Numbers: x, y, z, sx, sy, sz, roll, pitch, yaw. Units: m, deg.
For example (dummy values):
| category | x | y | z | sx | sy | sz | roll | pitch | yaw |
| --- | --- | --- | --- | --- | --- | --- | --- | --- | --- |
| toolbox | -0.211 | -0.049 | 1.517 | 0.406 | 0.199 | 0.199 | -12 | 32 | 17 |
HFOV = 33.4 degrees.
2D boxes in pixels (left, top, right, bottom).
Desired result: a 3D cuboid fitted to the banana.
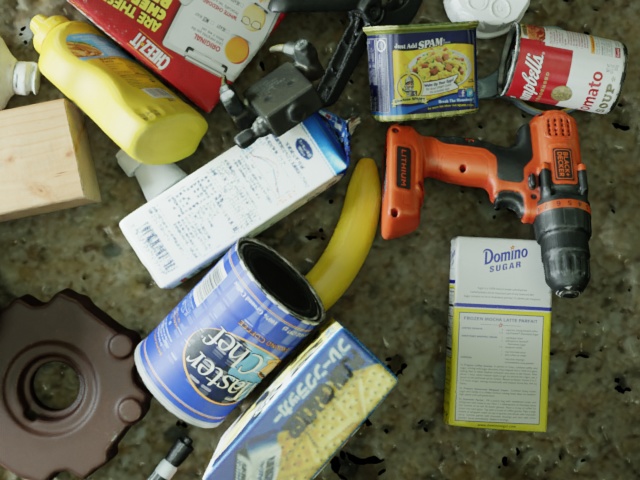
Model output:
| category | x | y | z | sx | sy | sz | roll | pitch | yaw |
| --- | --- | --- | --- | --- | --- | --- | --- | --- | --- |
| banana | 0.005 | 0.016 | 0.993 | 0.069 | 0.037 | 0.198 | 41 | 88 | -3 |

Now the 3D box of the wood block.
| category | x | y | z | sx | sy | sz | roll | pitch | yaw |
| --- | --- | --- | --- | --- | --- | --- | --- | --- | --- |
| wood block | -0.313 | -0.058 | 0.957 | 0.206 | 0.091 | 0.090 | -12 | 89 | -2 |

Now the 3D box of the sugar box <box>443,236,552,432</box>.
| category | x | y | z | sx | sy | sz | roll | pitch | yaw |
| --- | --- | --- | --- | --- | --- | --- | --- | --- | --- |
| sugar box | 0.166 | 0.087 | 0.995 | 0.093 | 0.048 | 0.176 | 4 | 85 | -1 |

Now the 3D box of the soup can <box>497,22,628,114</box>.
| category | x | y | z | sx | sy | sz | roll | pitch | yaw |
| --- | --- | --- | --- | --- | --- | --- | --- | --- | --- |
| soup can | 0.219 | -0.156 | 0.971 | 0.102 | 0.068 | 0.068 | 10 | 89 | -2 |

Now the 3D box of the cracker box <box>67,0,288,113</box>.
| category | x | y | z | sx | sy | sz | roll | pitch | yaw |
| --- | --- | --- | --- | --- | --- | --- | --- | --- | --- |
| cracker box | -0.102 | -0.250 | 0.949 | 0.164 | 0.072 | 0.213 | 39 | 88 | -30 |

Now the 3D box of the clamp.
| category | x | y | z | sx | sy | sz | roll | pitch | yaw |
| --- | --- | --- | --- | --- | --- | --- | --- | --- | --- |
| clamp | 0.039 | -0.203 | 0.987 | 0.171 | 0.039 | 0.120 | -29 | 131 | -16 |

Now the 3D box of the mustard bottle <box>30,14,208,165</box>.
| category | x | y | z | sx | sy | sz | roll | pitch | yaw |
| --- | --- | --- | --- | --- | --- | --- | --- | --- | --- |
| mustard bottle | -0.194 | -0.144 | 0.955 | 0.192 | 0.096 | 0.058 | 41 | 115 | 20 |

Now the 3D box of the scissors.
| category | x | y | z | sx | sy | sz | roll | pitch | yaw |
| --- | --- | --- | --- | --- | --- | --- | --- | --- | --- |
| scissors | 0.157 | -0.161 | 1.013 | 0.201 | 0.016 | 0.096 | 5 | 87 | -2 |

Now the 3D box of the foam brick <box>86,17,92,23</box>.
| category | x | y | z | sx | sy | sz | roll | pitch | yaw |
| --- | --- | --- | --- | --- | --- | --- | --- | --- | --- |
| foam brick | -0.217 | -0.249 | 0.983 | 0.053 | 0.051 | 0.078 | -38 | 91 | -2 |

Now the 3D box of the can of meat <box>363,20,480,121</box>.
| category | x | y | z | sx | sy | sz | roll | pitch | yaw |
| --- | --- | --- | --- | --- | --- | --- | --- | --- | --- |
| can of meat | 0.093 | -0.153 | 0.963 | 0.102 | 0.057 | 0.084 | -7 | 101 | -16 |

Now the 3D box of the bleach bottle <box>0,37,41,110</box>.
| category | x | y | z | sx | sy | sz | roll | pitch | yaw |
| --- | --- | --- | --- | --- | --- | --- | --- | --- | --- |
| bleach bottle | -0.382 | -0.170 | 0.972 | 0.250 | 0.068 | 0.102 | 6 | 90 | -4 |

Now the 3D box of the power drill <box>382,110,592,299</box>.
| category | x | y | z | sx | sy | sz | roll | pitch | yaw |
| --- | --- | --- | --- | --- | --- | --- | --- | --- | --- |
| power drill | 0.150 | -0.036 | 0.965 | 0.187 | 0.057 | 0.184 | 3 | 62 | -3 |

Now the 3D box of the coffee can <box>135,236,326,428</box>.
| category | x | y | z | sx | sy | sz | roll | pitch | yaw |
| --- | --- | --- | --- | --- | --- | --- | --- | --- | --- |
| coffee can | -0.079 | 0.081 | 0.938 | 0.103 | 0.102 | 0.140 | 44 | 106 | -1 |

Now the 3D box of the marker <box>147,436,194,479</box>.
| category | x | y | z | sx | sy | sz | roll | pitch | yaw |
| --- | --- | --- | --- | --- | --- | --- | --- | --- | --- |
| marker | -0.158 | 0.233 | 0.993 | 0.020 | 0.020 | 0.121 | 37 | 88 | -1 |
